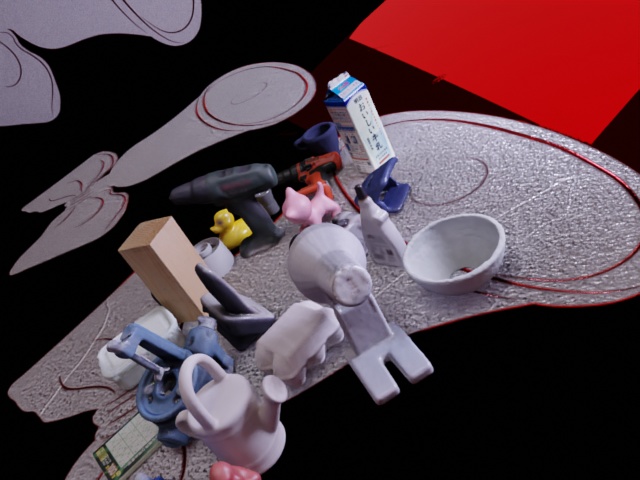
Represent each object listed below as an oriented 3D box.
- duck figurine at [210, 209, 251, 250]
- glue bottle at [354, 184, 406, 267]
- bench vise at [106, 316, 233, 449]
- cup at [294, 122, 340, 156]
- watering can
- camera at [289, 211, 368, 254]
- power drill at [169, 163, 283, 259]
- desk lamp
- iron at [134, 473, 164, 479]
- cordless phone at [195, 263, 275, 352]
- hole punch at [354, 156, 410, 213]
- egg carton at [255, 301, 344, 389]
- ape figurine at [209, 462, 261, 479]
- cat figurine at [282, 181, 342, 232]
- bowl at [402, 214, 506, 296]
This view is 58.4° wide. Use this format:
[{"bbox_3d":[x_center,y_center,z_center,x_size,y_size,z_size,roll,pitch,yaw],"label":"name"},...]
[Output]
[{"bbox_3d":[-0.212,-0.036,1.356,0.105,0.086,0.077,-39,33,-16],"label":"duck figurine"},{"bbox_3d":[0.100,-0.027,1.012,0.077,0.173,0.037,10,48,46],"label":"glue bottle"},{"bbox_3d":[-0.247,0.193,0.923,0.121,0.220,0.207,-19,33,16],"label":"bench vise"},{"bbox_3d":[0.001,-0.236,1.468,0.117,0.095,0.091,-20,32,14],"label":"cup"},{"bbox_3d":[-0.126,0.232,0.796,0.173,0.194,0.100,-30,31,-1],"label":"watering can"},{"bbox_3d":[0.010,0.004,1.107,0.136,0.101,0.143,10,48,46],"label":"camera"},{"bbox_3d":[-0.182,-0.066,1.258,0.229,0.209,0.075,-24,32,7],"label":"power drill"},{"bbox_3d":[0.051,0.092,0.838,0.118,0.214,0.202,-33,31,-6],"label":"desk lamp"},{"bbox_3d":[-0.209,0.376,0.703,0.118,0.142,0.258,-26,31,4],"label":"iron"},{"bbox_3d":[-0.176,0.097,1.039,0.094,0.185,0.147,-43,34,-21],"label":"cordless phone"},{"bbox_3d":[0.121,-0.109,1.193,0.100,0.091,0.109,-7,37,31],"label":"hole punch"},{"bbox_3d":[-0.033,0.167,0.937,0.107,0.070,0.150,13,50,48],"label":"egg carton"},{"bbox_3d":[-0.116,0.326,0.750,0.078,0.092,0.076,-31,31,-4],"label":"ape figurine"},{"bbox_3d":[-0.029,-0.072,1.232,0.128,0.118,0.067,-44,34,-23],"label":"cat figurine"},{"bbox_3d":[0.221,0.036,0.919,0.167,0.075,0.167,-20,32,14],"label":"bowl"}]
